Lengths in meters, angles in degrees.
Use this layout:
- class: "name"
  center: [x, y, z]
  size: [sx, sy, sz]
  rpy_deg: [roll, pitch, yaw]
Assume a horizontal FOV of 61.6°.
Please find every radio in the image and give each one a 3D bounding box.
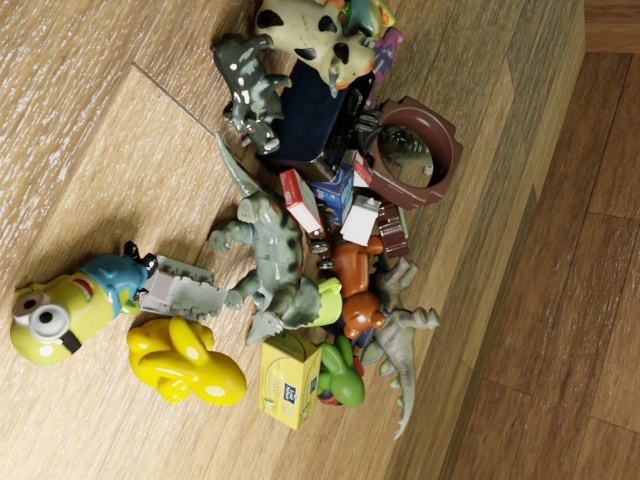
- class: "radio"
  center: [-0.003, -0.215, 0.911]
  size: [0.073, 0.131, 0.229]
  rpy_deg: [37, 71, -54]

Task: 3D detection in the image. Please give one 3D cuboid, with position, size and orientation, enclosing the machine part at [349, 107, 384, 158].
- class: "machine part"
  center: [0.084, -0.193, 0.978]
  size: [0.084, 0.039, 0.138]
  rpy_deg: [-49, 170, -9]

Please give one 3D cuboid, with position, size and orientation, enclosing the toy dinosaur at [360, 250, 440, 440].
- class: "toy dinosaur"
  center: [0.168, 0.198, 1.227]
  size: [0.105, 0.198, 0.472]
  rpy_deg: [32, 37, -40]

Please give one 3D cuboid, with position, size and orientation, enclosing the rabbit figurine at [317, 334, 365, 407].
- class: "rabbit figurine"
  center: [0.023, 0.274, 1.116]
  size: [0.121, 0.170, 0.159]
  rpy_deg: [-13, 114, -56]

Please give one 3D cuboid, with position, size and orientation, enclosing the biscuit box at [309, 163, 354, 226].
- class: "biscuit box"
  center: [0.024, -0.086, 1.003]
  size: [0.202, 0.063, 0.059]
  rpy_deg: [78, 34, -75]

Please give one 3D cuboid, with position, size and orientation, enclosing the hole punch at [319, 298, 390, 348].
- class: "hole punch"
  center: [0.065, 0.169, 1.187]
  size: [0.092, 0.142, 0.115]
  rpy_deg: [15, 101, -55]

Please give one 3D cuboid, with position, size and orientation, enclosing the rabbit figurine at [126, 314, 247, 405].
- class: "rabbit figurine"
  center: [-0.178, 0.167, 0.752]
  size: [0.122, 0.173, 0.162]
  rpy_deg: [-54, 147, -24]

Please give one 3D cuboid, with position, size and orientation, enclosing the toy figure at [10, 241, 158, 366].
- class: "toy figure"
  center: [-0.277, 0.075, 0.645]
  size: [0.180, 0.082, 0.089]
  rpy_deg: [-41, 133, -46]

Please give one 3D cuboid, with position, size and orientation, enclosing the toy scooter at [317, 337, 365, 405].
- class: "toy scooter"
  center: [0.055, 0.316, 1.269]
  size: [0.135, 0.075, 0.184]
  rpy_deg: [59, 44, -41]

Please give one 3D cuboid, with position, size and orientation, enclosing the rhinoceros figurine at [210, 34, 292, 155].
- class: "rhinoceros figurine"
  center: [-0.100, -0.218, 0.813]
  size: [0.112, 0.073, 0.190]
  rpy_deg: [-55, 143, -33]

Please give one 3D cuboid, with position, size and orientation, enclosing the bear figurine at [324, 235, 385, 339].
- class: "bear figurine"
  center: [0.087, 0.098, 1.134]
  size: [0.132, 0.120, 0.196]
  rpy_deg: [-7, 68, -48]

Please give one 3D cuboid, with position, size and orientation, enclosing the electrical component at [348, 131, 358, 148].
- class: "electrical component"
  center: [0.073, -0.193, 1.146]
  size: [0.063, 0.021, 0.094]
  rpy_deg: [5, 97, -59]

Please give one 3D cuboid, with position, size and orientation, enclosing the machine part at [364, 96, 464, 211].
- class: "machine part"
  center: [0.182, -0.178, 1.122]
  size: [0.201, 0.201, 0.087]
  rpy_deg: [-64, -169, -18]

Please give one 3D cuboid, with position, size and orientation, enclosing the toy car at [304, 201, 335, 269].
- class: "toy car"
  center: [-0.002, -0.003, 1.023]
  size: [0.202, 0.053, 0.089]
  rpy_deg: [74, 8, -74]

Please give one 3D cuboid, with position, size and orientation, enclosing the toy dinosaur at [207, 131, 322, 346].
- class: "toy dinosaur"
  center: [-0.083, 0.011, 0.904]
  size: [0.192, 0.131, 0.404]
  rpy_deg: [-39, 130, -61]

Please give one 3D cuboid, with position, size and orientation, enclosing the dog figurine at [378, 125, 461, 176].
- class: "dog figurine"
  center: [0.225, -0.214, 1.246]
  size: [0.190, 0.173, 0.121]
  rpy_deg: [-8, 98, -64]

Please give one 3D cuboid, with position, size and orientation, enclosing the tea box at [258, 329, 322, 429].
- class: "tea box"
  center: [-0.059, 0.266, 1.033]
  size: [0.068, 0.098, 0.169]
  rpy_deg: [-31, 134, -50]

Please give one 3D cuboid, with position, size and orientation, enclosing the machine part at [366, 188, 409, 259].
- class: "machine part"
  center: [0.151, -0.045, 1.218]
  size: [0.179, 0.056, 0.179]
  rpy_deg: [-19, 91, -85]

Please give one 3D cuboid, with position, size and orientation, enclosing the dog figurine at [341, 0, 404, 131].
- class: "dog figurine"
  center: [0.065, -0.319, 1.006]
  size: [0.191, 0.109, 0.219]
  rpy_deg: [29, 81, -58]

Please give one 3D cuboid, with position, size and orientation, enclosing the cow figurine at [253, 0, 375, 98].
- class: "cow figurine"
  center: [-0.008, -0.303, 0.819]
  size: [0.085, 0.195, 0.127]
  rpy_deg: [16, 95, -88]
